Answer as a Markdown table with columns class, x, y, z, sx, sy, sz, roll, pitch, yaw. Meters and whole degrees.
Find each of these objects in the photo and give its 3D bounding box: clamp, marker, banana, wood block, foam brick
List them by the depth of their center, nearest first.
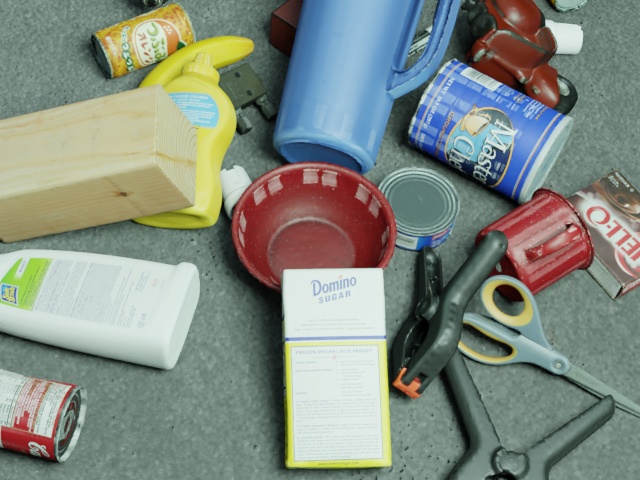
| class | x | y | z | sx | sy | sz | roll | pitch | yaw |
| --- | --- | --- | --- | --- | --- | --- | --- | --- | --- |
| clamp | 0.158 | 0.195 | 0.950 | 0.165 | 0.036 | 0.209 | 23 | 59 | 11 |
| clamp | 0.117 | 0.064 | 0.996 | 0.039 | 0.120 | 0.171 | 29 | 59 | -19 |
| wood block | -0.230 | -0.070 | 1.021 | 0.206 | 0.090 | 0.090 | -10 | 62 | 15 |
| banana | -0.151 | -0.171 | 1.171 | 0.069 | 0.037 | 0.197 | 42 | 63 | -12 |
| foam brick | -0.012 | -0.250 | 1.219 | 0.051 | 0.053 | 0.078 | 37 | 62 | 19 |
| marker | 0.090 | -0.213 | 1.222 | 0.121 | 0.020 | 0.020 | -33 | 65 | -22 |

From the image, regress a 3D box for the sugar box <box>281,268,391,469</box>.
| class | x | y | z | sx | sy | sz | roll | pitch | yaw |
| --- | --- | --- | --- | --- | --- | --- | --- | --- | --- |
| sugar box | 0.013 | 0.115 | 0.955 | 0.093 | 0.048 | 0.176 | 0 | 76 | -5 |

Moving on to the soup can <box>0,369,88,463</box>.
| class | x | y | z | sx | sy | sz | roll | pitch | yaw |
| --- | --- | --- | --- | --- | --- | --- | --- | --- | --- |
| soup can | -0.264 | 0.149 | 0.933 | 0.102 | 0.068 | 0.068 | 13 | 57 | 5 |

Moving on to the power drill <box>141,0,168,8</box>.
| class | x | y | z | sx | sy | sz | roll | pitch | yaw |
| --- | --- | --- | --- | --- | --- | --- | --- | --- | --- |
| power drill | -0.252 | -0.346 | 1.229 | 0.187 | 0.057 | 0.184 | 5 | 55 | -6 |

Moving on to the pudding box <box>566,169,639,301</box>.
| class | x | y | z | sx | sy | sz | roll | pitch | yaw |
| --- | --- | --- | --- | --- | --- | --- | --- | --- | --- |
| pudding box | 0.302 | -0.006 | 1.090 | 0.090 | 0.039 | 0.113 | -28 | 63 | -20 |

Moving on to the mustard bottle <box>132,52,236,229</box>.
| class | x | y | z | sx | sy | sz | roll | pitch | yaw |
| --- | --- | --- | --- | --- | --- | --- | --- | --- | --- |
| mustard bottle | -0.137 | -0.108 | 1.093 | 0.096 | 0.058 | 0.191 | 2 | 67 | 17 |

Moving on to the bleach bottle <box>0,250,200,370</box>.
| class | x | y | z | sx | sy | sz | roll | pitch | yaw |
| --- | --- | --- | --- | --- | --- | --- | --- | --- | --- |
| bleach bottle | -0.247 | 0.048 | 1.005 | 0.251 | 0.068 | 0.102 | 12 | 56 | 7 |

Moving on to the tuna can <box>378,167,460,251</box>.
| class | x | y | z | sx | sy | sz | roll | pitch | yaw |
| --- | --- | --- | --- | --- | --- | --- | --- | --- | --- |
| tuna can | 0.099 | -0.031 | 1.096 | 0.086 | 0.034 | 0.086 | 2 | 57 | -3 |

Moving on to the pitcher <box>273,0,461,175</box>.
| class | x | y | z | sx | sy | sz | roll | pitch | yaw |
| --- | --- | --- | --- | --- | --- | --- | --- | --- | --- |
| pitcher | 0.040 | -0.193 | 1.111 | 0.144 | 0.149 | 0.243 | 20 | 73 | -18 |

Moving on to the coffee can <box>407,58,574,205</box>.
| class | x | y | z | sx | sy | sz | roll | pitch | yaw |
| --- | --- | --- | --- | --- | --- | --- | --- | --- | --- |
| coffee can | 0.177 | -0.113 | 1.113 | 0.140 | 0.103 | 0.102 | 30 | 60 | 15 |

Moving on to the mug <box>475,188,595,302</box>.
| class | x | y | z | sx | sy | sz | roll | pitch | yaw |
| --- | --- | --- | --- | --- | --- | --- | --- | --- | --- |
| mug | 0.210 | 0.007 | 1.034 | 0.081 | 0.117 | 0.093 | -30 | 94 | -16 |

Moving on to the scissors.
| class | x | y | z | sx | sy | sz | roll | pitch | yaw |
| --- | --- | --- | --- | --- | --- | --- | --- | --- | --- |
| scissors | 0.222 | 0.096 | 1.001 | 0.202 | 0.096 | 0.016 | 16 | 14 | 9 |

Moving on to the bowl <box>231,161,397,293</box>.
| class | x | y | z | sx | sy | sz | roll | pitch | yaw |
| --- | --- | --- | --- | --- | --- | --- | --- | --- | --- |
| bowl | -0.007 | 0.001 | 1.054 | 0.162 | 0.055 | 0.162 | 2 | 57 | -3 |
